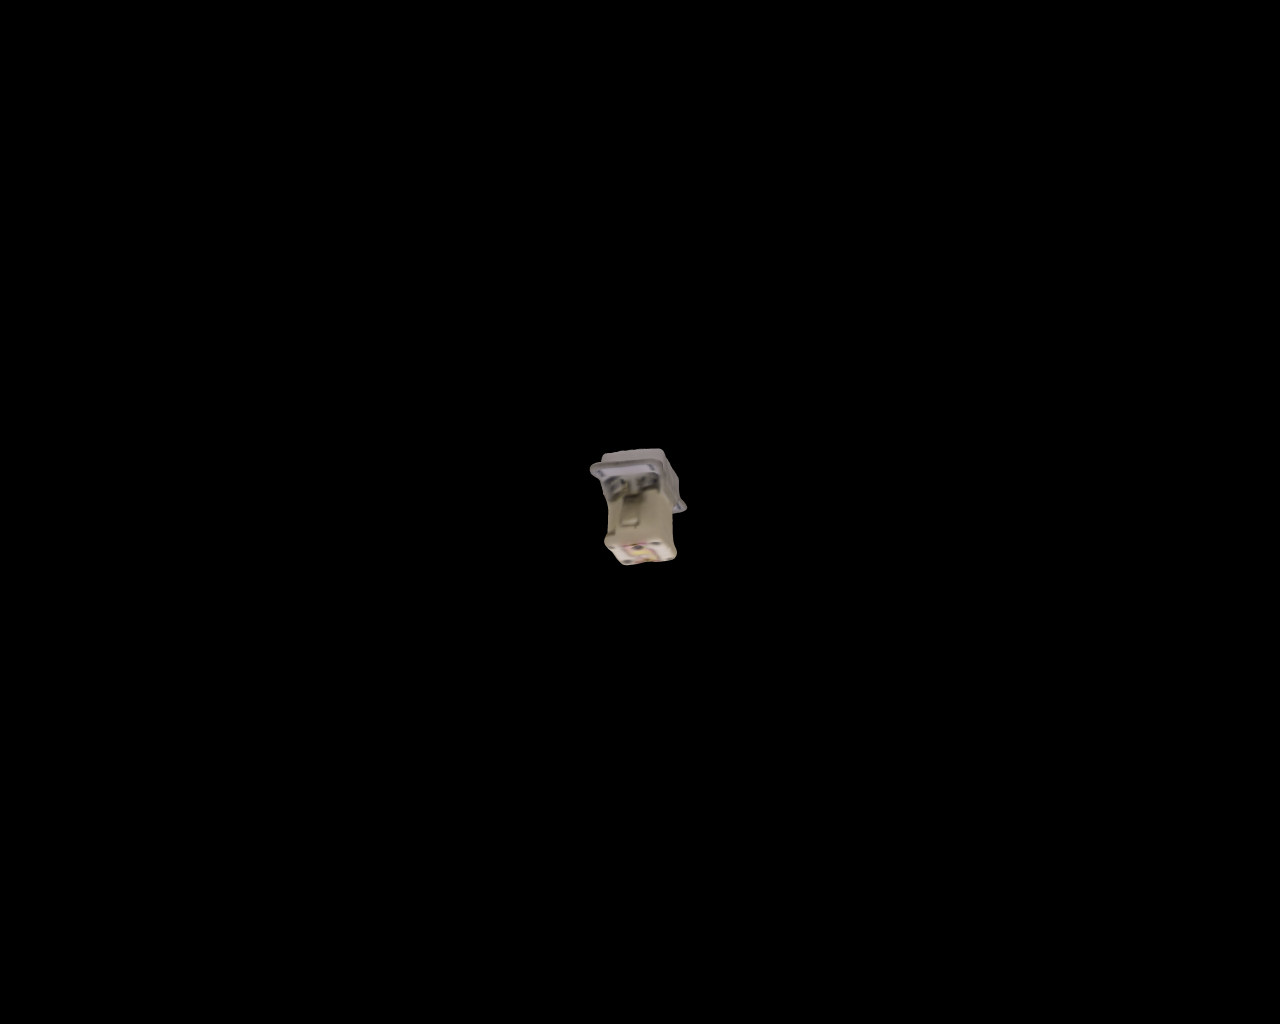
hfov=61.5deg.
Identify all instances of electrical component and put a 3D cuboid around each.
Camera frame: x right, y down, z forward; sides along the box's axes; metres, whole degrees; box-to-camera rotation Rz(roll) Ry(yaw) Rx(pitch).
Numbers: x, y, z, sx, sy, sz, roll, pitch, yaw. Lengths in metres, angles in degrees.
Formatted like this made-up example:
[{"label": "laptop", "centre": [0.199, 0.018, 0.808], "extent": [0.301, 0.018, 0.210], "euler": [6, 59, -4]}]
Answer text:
[{"label": "electrical component", "centre": [0.001, -0.003, 0.650], "extent": [0.042, 0.064, 0.081], "euler": [-6, -23, 14]}]
